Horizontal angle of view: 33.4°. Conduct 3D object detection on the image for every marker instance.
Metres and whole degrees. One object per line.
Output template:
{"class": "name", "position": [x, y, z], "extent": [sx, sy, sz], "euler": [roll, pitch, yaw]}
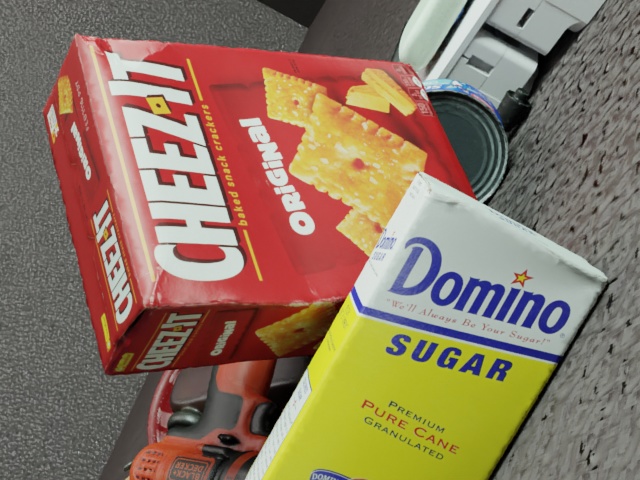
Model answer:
{"class": "marker", "position": [0.105, -0.052, 0.725], "extent": [0.121, 0.020, 0.020], "euler": [-58, 10, 28]}

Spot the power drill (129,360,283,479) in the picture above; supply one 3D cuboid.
{"class": "power drill", "position": [-0.030, 0.102, 0.705], "extent": [0.185, 0.057, 0.187], "euler": [-1, 56, 40]}

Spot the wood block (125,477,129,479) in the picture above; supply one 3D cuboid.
{"class": "wood block", "position": [-0.146, 0.269, 0.997], "extent": [0.090, 0.090, 0.206], "euler": [-67, 9, -26]}

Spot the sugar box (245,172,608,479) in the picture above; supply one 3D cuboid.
{"class": "sugar box", "position": [0.044, 0.068, 0.485], "extent": [0.176, 0.093, 0.048], "euler": [-61, 9, 12]}

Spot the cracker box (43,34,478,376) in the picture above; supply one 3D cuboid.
{"class": "cracker box", "position": [-0.021, -0.023, 0.565], "extent": [0.072, 0.213, 0.164], "euler": [-53, 48, 45]}

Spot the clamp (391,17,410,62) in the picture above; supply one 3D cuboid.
{"class": "clamp", "position": [0.076, -0.156, 1.135], "extent": [0.120, 0.039, 0.171], "euler": [111, 173, -46]}

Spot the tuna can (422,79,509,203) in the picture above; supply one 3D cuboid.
{"class": "tuna can", "position": [0.078, -0.060, 0.691], "extent": [0.086, 0.086, 0.033], "euler": [-59, 8, 23]}

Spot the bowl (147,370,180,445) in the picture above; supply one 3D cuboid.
{"class": "bowl", "position": [-0.064, 0.139, 0.884], "extent": [0.162, 0.055, 0.162], "euler": [-22, 46, 24]}

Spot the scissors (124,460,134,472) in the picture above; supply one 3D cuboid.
{"class": "scissors", "position": [-0.103, 0.163, 1.035], "extent": [0.096, 0.016, 0.201], "euler": [-43, -10, 27]}
